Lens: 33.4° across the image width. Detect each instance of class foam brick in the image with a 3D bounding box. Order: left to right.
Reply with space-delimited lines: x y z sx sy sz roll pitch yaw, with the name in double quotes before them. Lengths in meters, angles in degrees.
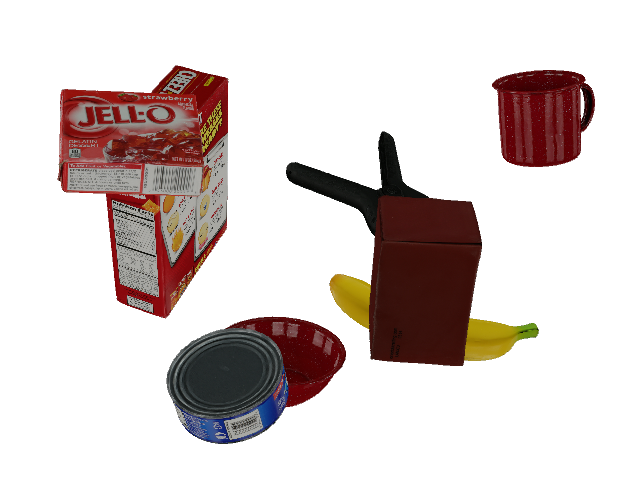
"foam brick" 0.054 0.021 0.575 0.053 0.078 0.051 4 31 0

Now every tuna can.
"tuna can" -0.067 0.106 0.779 0.086 0.034 0.086 -7 40 5

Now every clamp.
"clamp" 0.068 -0.046 1.263 0.164 0.036 0.210 -16 52 -29

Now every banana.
"banana" 0.083 0.069 0.920 0.198 0.037 0.069 15 14 26

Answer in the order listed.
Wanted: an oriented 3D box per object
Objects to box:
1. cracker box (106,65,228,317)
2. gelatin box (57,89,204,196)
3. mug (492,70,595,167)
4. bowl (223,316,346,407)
"cracker box" -0.161 -0.052 1.134 0.072 0.214 0.164 16 43 13
"gelatin box" -0.121 -0.064 0.681 0.089 0.030 0.073 1 44 -14
"mug" 0.236 -0.128 1.103 0.117 0.081 0.093 -18 23 -27
"bowl" -0.051 0.154 1.287 0.162 0.055 0.162 3 25 -1
